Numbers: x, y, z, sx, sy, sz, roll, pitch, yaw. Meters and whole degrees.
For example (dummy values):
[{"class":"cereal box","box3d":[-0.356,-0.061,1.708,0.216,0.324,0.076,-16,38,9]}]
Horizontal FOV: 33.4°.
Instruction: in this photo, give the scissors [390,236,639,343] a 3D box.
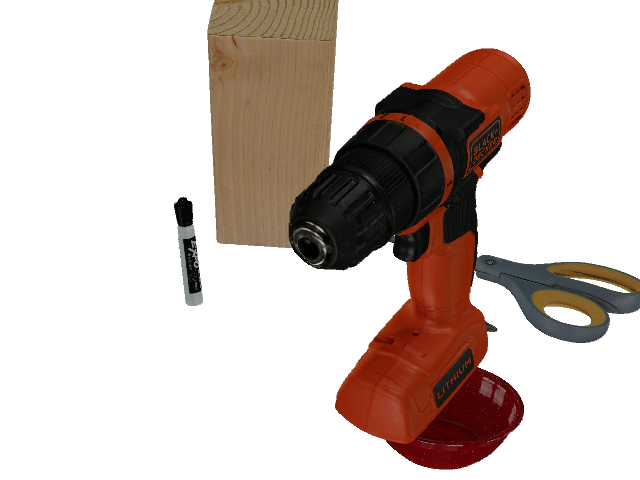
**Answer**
[{"class":"scissors","box3d":[0.122,0.030,0.746,0.202,0.016,0.096,9,30,18]}]

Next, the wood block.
[{"class":"wood block","box3d":[-0.036,-0.098,0.844,0.091,0.206,0.090,4,44,2]}]

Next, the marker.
[{"class":"marker","box3d":[-0.138,0.012,1.112,0.020,0.121,0.020,-2,26,1]}]

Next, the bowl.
[{"class":"bowl","box3d":[0.122,0.183,1.078,0.162,0.055,0.162,1,23,-1]}]

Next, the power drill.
[{"class":"power drill","box3d":[0.046,0.013,0.548,0.057,0.188,0.184,24,43,27]}]
